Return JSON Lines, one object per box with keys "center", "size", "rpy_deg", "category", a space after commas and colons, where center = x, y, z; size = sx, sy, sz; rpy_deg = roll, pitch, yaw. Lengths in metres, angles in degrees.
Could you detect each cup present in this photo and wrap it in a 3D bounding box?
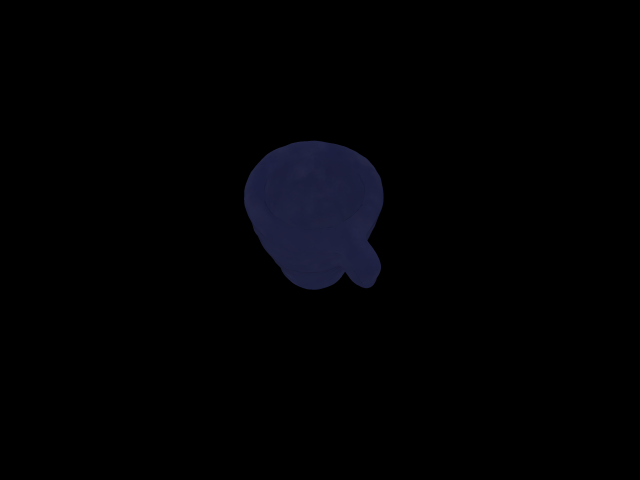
{"center": [0.004, 0.001, 0.400], "size": [0.092, 0.095, 0.117], "rpy_deg": [-26, 58, -18], "category": "cup"}
